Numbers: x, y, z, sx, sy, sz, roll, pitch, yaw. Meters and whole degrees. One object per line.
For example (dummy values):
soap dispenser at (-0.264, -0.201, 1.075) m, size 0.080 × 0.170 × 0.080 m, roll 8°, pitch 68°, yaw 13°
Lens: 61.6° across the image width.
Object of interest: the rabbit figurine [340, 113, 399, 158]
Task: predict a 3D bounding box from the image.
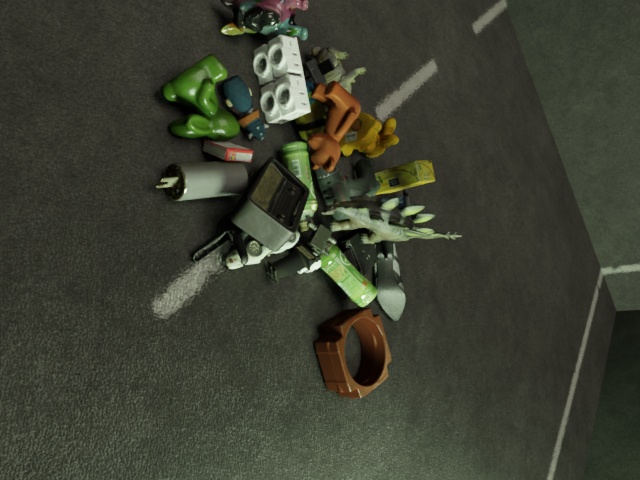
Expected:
rabbit figurine at (0.147, -0.301, 1.563) m, size 0.173 × 0.162 × 0.122 m, roll 37°, pitch 41°, yaw -58°

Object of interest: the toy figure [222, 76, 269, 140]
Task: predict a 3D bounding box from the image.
toy figure at (-0.175, -0.306, 1.258) m, size 0.058 × 0.064 × 0.154 m, roll -101°, pitch 166°, yaw -67°

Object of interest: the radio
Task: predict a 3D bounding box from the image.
radio at (-0.104, -0.082, 1.196) m, size 0.131 × 0.073 × 0.230 m, roll 39°, pitch 31°, yaw -14°

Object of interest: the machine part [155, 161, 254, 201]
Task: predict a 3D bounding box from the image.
machine part at (-0.238, -0.126, 1.133) m, size 0.243 × 0.079 × 0.079 m, roll -14°, pitch 91°, yaw -50°

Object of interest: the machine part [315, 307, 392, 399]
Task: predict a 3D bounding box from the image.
machine part at (0.087, 0.287, 1.388) m, size 0.201 × 0.087 × 0.200 m, roll -22°, pitch 98°, yaw -50°

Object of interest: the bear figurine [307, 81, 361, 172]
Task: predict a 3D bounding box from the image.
bear figurine at (0.014, -0.276, 1.333) m, size 0.132 × 0.120 × 0.195 m, roll 31°, pitch 90°, yaw -28°

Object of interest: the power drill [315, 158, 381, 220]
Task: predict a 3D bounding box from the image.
power drill at (0.075, -0.172, 1.487) m, size 0.207 × 0.086 × 0.231 m, roll -27°, pitch 103°, yaw -51°

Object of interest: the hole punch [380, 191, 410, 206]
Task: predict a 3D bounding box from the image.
hole punch at (0.238, -0.081, 1.654) m, size 0.115 × 0.092 × 0.142 m, roll 9°, pitch 69°, yaw -78°

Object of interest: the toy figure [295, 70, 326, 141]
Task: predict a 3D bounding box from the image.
toy figure at (-0.040, -0.344, 1.398) m, size 0.089 × 0.082 × 0.180 m, roll -35°, pitch 118°, yaw -18°

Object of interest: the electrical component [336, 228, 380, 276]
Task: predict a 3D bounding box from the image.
electrical component at (0.098, 0.038, 1.479) m, size 0.134 × 0.058 × 0.114 m, roll -36°, pitch 106°, yaw -46°

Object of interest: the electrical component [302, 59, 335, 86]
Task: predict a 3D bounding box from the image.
electrical component at (-0.018, -0.433, 1.414) m, size 0.048 × 0.119 × 0.074 m, roll -48°, pitch 119°, yaw -43°

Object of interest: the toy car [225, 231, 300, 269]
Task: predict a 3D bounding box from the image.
toy car at (-0.128, 0.017, 1.222) m, size 0.202 × 0.074 × 0.056 m, roll -22°, pitch 94°, yaw -48°

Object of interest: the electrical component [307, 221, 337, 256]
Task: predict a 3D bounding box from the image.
electrical component at (-0.003, -0.004, 1.324) m, size 0.094 × 0.021 × 0.063 m, roll 37°, pitch 73°, yaw -27°

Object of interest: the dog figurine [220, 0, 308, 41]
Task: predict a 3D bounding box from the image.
dog figurine at (-0.146, -0.554, 1.315) m, size 0.219 × 0.192 × 0.108 m, roll -10°, pitch 127°, yaw -25°

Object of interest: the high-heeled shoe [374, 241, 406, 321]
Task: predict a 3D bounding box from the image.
high-heeled shoe at (0.203, 0.105, 1.593) m, size 0.145 × 0.086 × 0.248 m, roll -83°, pitch 166°, yaw -65°

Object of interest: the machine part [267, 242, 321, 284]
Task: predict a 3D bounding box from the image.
machine part at (-0.069, 0.052, 1.288) m, size 0.084 × 0.039 × 0.139 m, roll 42°, pitch 47°, yaw 21°

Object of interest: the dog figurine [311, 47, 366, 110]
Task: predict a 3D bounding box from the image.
dog figurine at (0.017, -0.415, 1.476) m, size 0.172 × 0.121 × 0.190 m, roll 29°, pitch 74°, yaw -5°

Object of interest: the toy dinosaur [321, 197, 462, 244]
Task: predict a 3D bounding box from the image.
toy dinosaur at (0.189, -0.043, 1.404) m, size 0.471 × 0.199 × 0.105 m, roll 8°, pitch 84°, yaw -44°

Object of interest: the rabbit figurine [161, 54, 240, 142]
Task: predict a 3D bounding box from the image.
rabbit figurine at (-0.239, -0.278, 1.132) m, size 0.170 × 0.121 × 0.159 m, roll 55°, pitch 53°, yaw -21°

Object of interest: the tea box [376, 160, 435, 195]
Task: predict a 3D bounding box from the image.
tea box at (0.245, -0.186, 1.609) m, size 0.098 × 0.170 × 0.068 m, roll -10°, pitch 87°, yaw -47°
